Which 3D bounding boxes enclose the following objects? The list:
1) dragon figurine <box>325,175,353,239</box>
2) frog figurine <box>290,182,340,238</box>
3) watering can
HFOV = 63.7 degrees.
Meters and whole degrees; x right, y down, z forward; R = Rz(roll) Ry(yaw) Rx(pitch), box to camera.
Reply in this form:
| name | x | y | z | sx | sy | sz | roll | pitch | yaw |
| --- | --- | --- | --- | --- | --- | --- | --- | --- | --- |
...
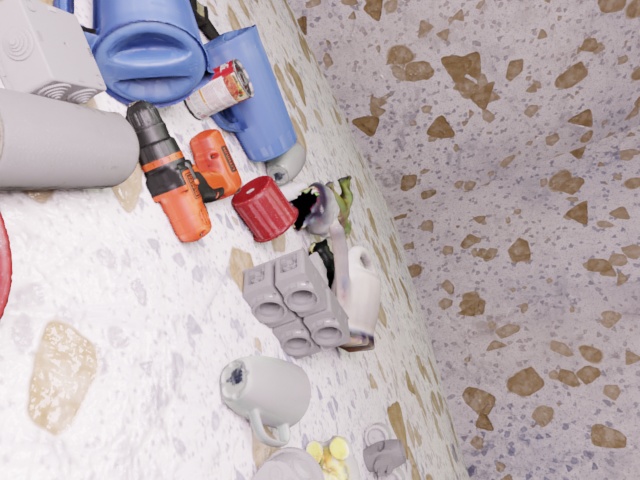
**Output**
| name | x | y | z | sx | sy | sz | roll | pitch | yaw |
| --- | --- | --- | --- | --- | --- | --- | --- | --- | --- |
| dragon figurine | 0.055 | -0.048 | 1.424 | 0.412 | 0.122 | 0.242 | -46 | 124 | -81 |
| frog figurine | 0.004 | -0.062 | 1.228 | 0.158 | 0.122 | 0.140 | 29 | 21 | -53 |
| watering can | 0.062 | 0.111 | 1.068 | 0.342 | 0.104 | 0.228 | 47 | 49 | -61 |
